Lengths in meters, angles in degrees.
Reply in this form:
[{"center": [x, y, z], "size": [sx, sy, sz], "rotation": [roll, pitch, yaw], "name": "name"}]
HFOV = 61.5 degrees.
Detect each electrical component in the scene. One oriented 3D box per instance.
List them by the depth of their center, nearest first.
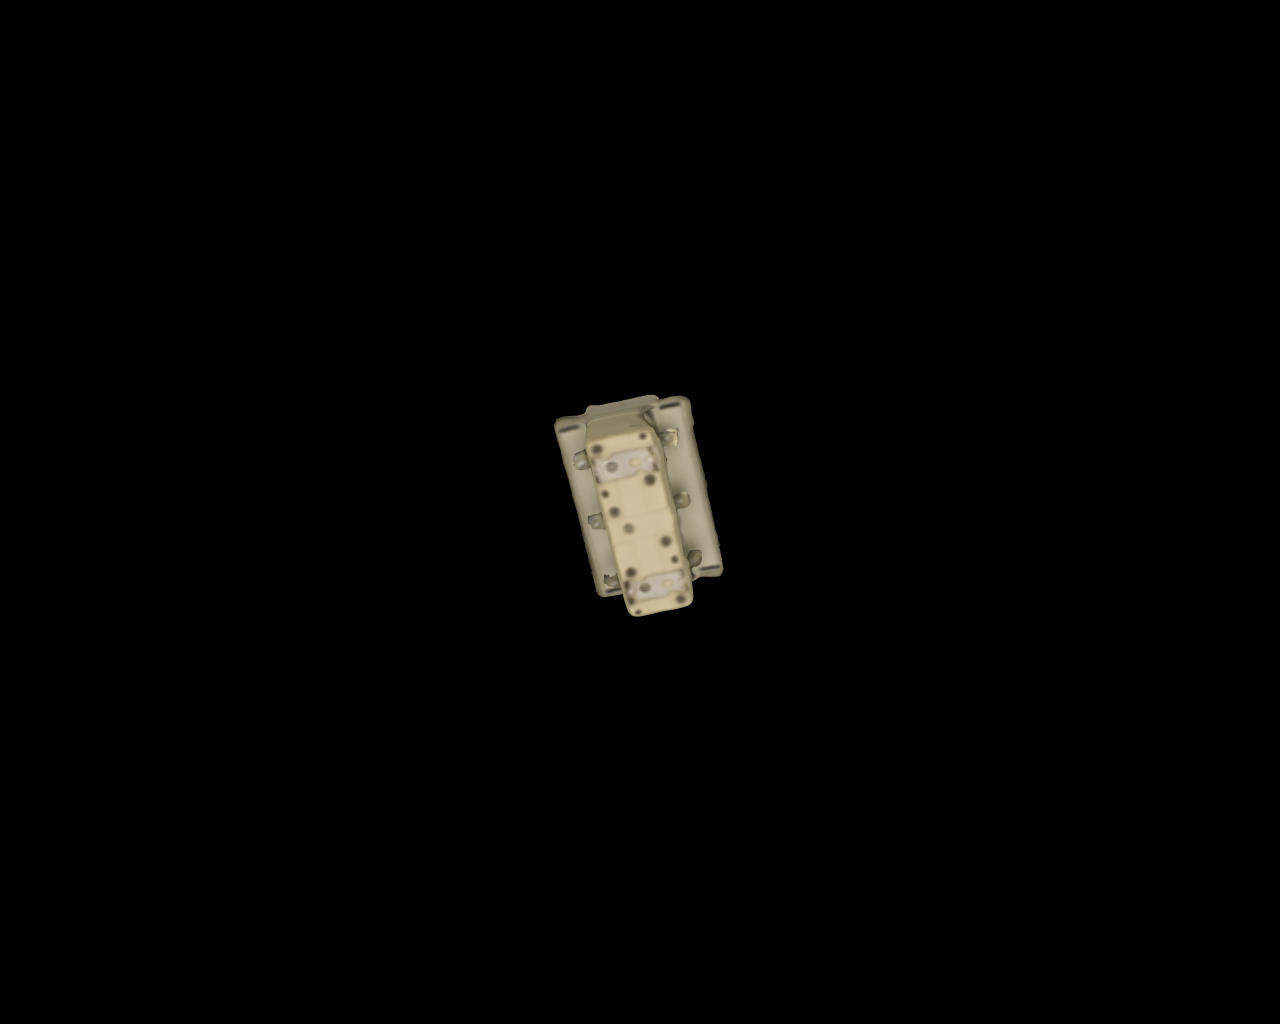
[{"center": [0.001, -0.003, 0.650], "size": [0.079, 0.121, 0.063], "rotation": [-11, 24, 5], "name": "electrical component"}]
